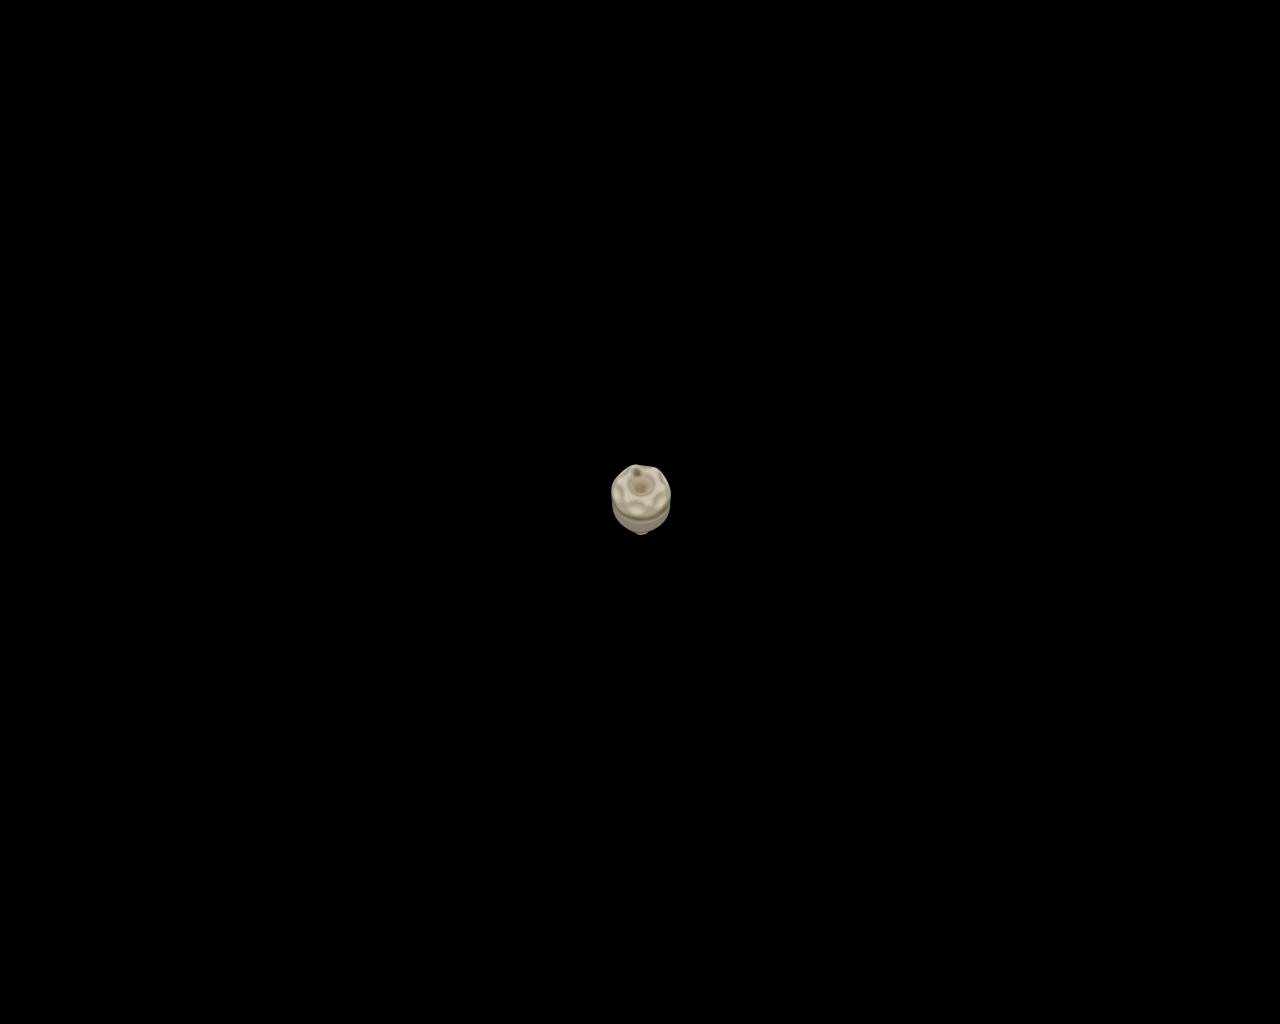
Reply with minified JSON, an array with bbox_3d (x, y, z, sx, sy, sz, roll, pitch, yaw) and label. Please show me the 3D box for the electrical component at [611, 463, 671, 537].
[{"bbox_3d":[0.001,-0.003,0.650,0.035,0.035,0.061,0,-27,0],"label":"electrical component"}]
